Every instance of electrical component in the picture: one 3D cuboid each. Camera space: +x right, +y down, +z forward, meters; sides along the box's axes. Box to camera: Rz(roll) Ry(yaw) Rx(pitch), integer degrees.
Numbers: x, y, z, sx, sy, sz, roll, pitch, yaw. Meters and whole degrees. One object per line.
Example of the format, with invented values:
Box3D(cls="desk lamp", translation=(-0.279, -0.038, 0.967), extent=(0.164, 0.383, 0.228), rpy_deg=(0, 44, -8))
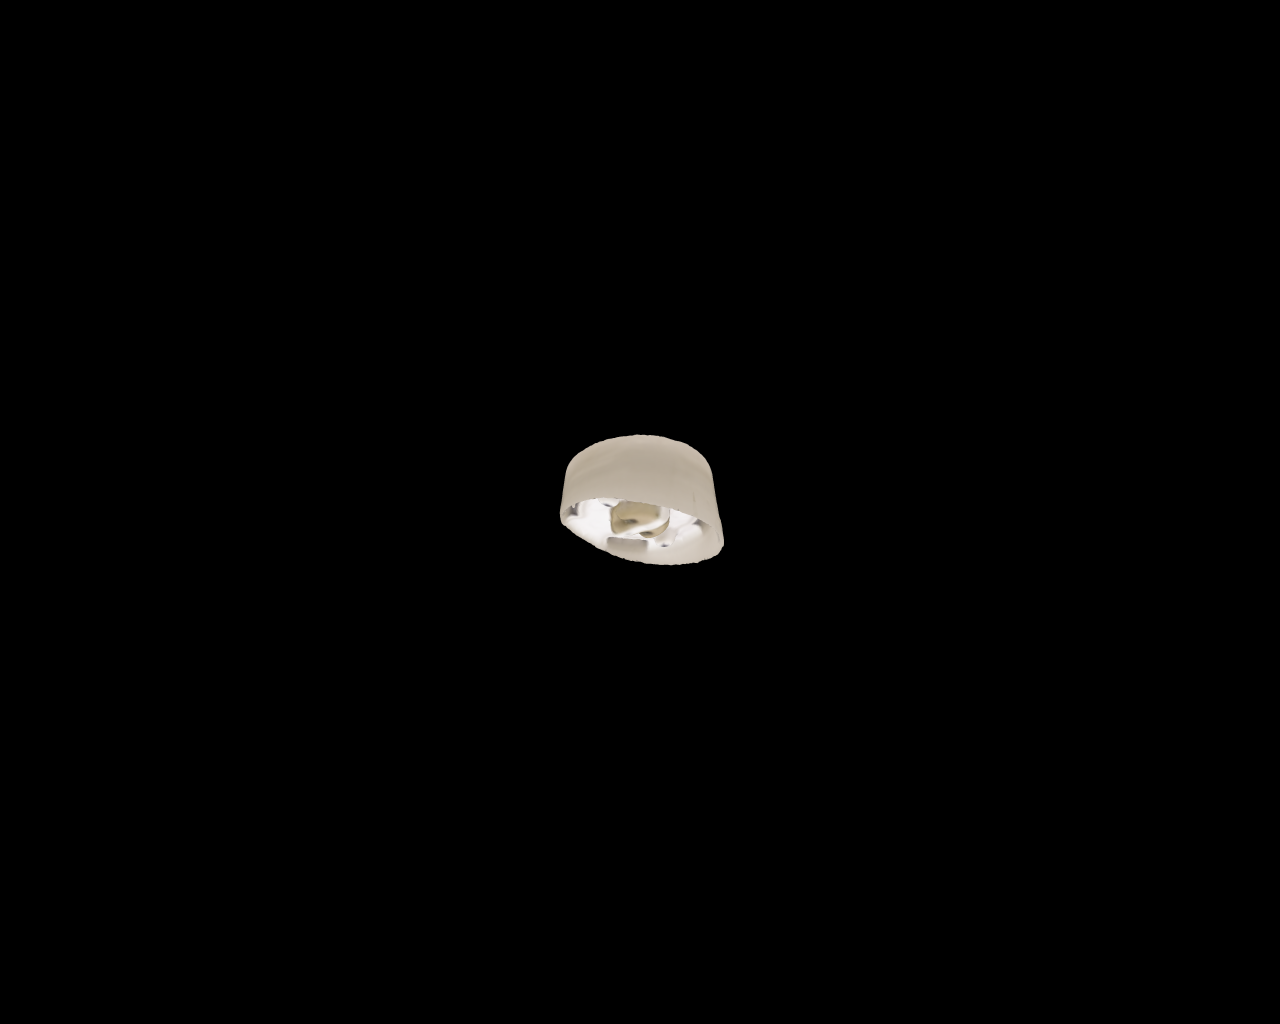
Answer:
Box3D(cls="electrical component", translation=(0.001, -0.003, 0.650), extent=(0.099, 0.064, 0.099), rpy_deg=(0, -30, 0))
